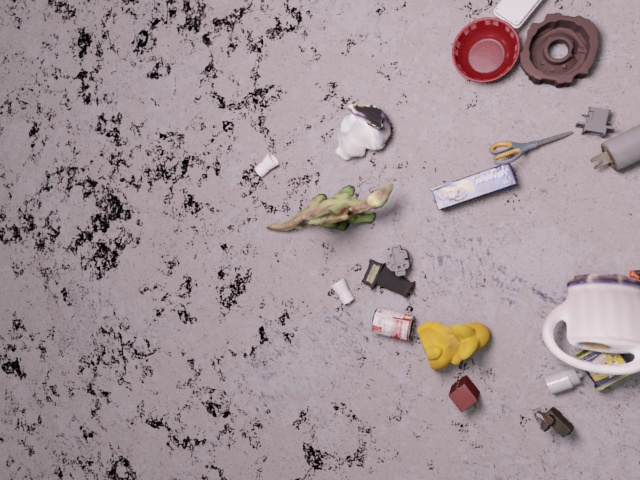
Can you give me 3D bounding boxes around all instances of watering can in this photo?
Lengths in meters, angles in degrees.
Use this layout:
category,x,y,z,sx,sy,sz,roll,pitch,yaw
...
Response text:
category,x,y,z,sx,sy,sz,roll,pitch,yaw
watering can,0.672,0.183,1.123,0.347,0.102,0.228,0,65,25

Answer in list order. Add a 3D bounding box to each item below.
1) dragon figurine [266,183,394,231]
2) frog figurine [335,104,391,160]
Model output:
category,x,y,z,sx,sy,sz,roll,pitch,yaw
dragon figurine,0.004,-0.068,1.343,0.408,0.244,0.122,-17,90,17
frog figurine,0.115,-0.281,1.392,0.138,0.125,0.155,29,136,9
